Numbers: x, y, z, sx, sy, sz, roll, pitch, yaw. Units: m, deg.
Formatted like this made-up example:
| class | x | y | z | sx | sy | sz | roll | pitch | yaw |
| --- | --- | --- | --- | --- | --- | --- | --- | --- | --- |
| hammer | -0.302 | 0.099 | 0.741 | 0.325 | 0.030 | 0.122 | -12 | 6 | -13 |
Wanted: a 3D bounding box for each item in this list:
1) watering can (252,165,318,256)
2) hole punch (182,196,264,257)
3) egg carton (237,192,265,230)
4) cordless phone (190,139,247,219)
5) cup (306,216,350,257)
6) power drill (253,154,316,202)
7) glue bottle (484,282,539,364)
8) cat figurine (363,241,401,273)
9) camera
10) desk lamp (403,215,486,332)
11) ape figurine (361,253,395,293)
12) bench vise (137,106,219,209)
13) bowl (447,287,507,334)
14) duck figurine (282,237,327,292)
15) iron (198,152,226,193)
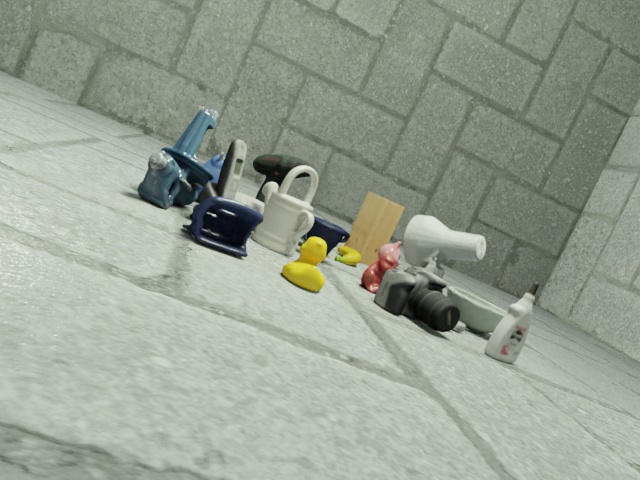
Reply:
| class | x | y | z | sx | sy | sz | roll | pitch | yaw |
| --- | --- | --- | --- | --- | --- | --- | --- | --- | --- |
| watering can | -0.071 | -0.075 | 1.253 | 0.172 | 0.194 | 0.101 | 27 | 6 | 22 |
| hole punch | -0.167 | -0.033 | 0.993 | 0.109 | 0.091 | 0.100 | 21 | 7 | -29 |
| egg carton | -0.179 | -0.069 | 1.371 | 0.107 | 0.069 | 0.151 | 28 | 7 | 34 |
| cordless phone | -0.175 | -0.109 | 1.176 | 0.094 | 0.185 | 0.148 | 26 | 6 | 10 |
| cup | 0.013 | 0.005 | 1.371 | 0.118 | 0.095 | 0.091 | 20 | 7 | -37 |
| power drill | -0.125 | -0.152 | 1.651 | 0.228 | 0.208 | 0.076 | 29 | 7 | 39 |
| glue bottle | 0.395 | 0.162 | 1.146 | 0.078 | 0.173 | 0.037 | 20 | 7 | -37 |
| cat figurine | 0.174 | 0.052 | 1.500 | 0.067 | 0.118 | 0.128 | 26 | 6 | 16 |
| camera | 0.206 | 0.116 | 1.137 | 0.144 | 0.101 | 0.136 | 21 | 7 | -31 |
| desk lamp | 0.267 | 0.065 | 1.284 | 0.202 | 0.213 | 0.118 | 29 | 7 | 37 |
| ape figurine | 0.137 | 0.073 | 1.285 | 0.078 | 0.092 | 0.076 | 23 | 6 | -12 |
| bench vise | -0.267 | -0.169 | 1.164 | 0.121 | 0.220 | 0.207 | 24 | 6 | -9 |
| bowl | 0.373 | 0.179 | 1.385 | 0.167 | 0.075 | 0.167 | 24 | 6 | -2 |
| duck figurine | -0.017 | 0.037 | 1.006 | 0.078 | 0.086 | 0.104 | 23 | 6 | -15 |
| iron | -0.275 | -0.167 | 1.499 | 0.119 | 0.141 | 0.258 | 23 | 6 | -10 |
